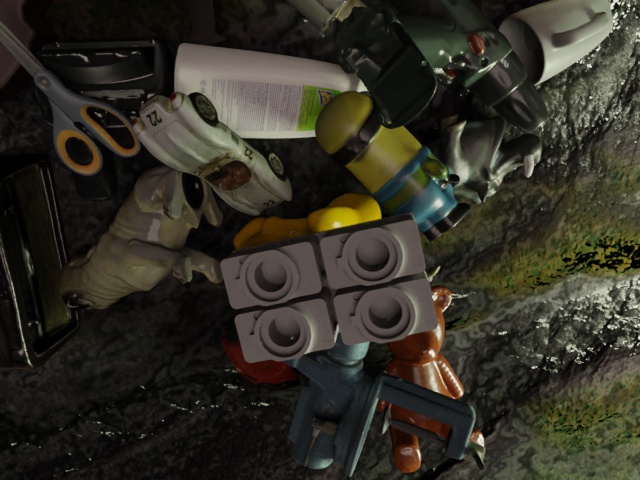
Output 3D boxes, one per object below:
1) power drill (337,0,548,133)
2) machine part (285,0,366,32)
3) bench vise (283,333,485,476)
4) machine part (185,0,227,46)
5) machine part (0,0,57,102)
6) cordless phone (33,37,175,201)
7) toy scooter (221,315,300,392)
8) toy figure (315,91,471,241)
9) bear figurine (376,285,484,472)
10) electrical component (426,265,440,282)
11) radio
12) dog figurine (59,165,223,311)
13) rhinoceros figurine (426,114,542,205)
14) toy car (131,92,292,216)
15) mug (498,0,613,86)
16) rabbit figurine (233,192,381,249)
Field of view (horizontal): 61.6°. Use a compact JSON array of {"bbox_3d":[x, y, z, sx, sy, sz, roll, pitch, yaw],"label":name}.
[{"bbox_3d":[0.128,-0.180,0.540,0.207,0.086,0.232,-34,87,-37],"label":"power drill"},{"bbox_3d":[-0.038,-0.302,0.558,0.243,0.079,0.079,36,101,-11],"label":"machine part"},{"bbox_3d":[0.069,0.171,0.595,0.241,0.129,0.223,19,93,13],"label":"bench vise"},{"bbox_3d":[-0.135,-0.276,0.567,0.039,0.084,0.138,-21,117,-24],"label":"machine part"},{"bbox_3d":[-0.380,-0.235,0.570,0.179,0.056,0.179,-1,107,-3],"label":"machine part"},{"bbox_3d":[-0.232,-0.128,0.607,0.147,0.089,0.184,-2,117,-3],"label":"cordless phone"},{"bbox_3d":[-0.033,0.158,0.692,0.184,0.075,0.135,-1,105,-7],"label":"toy scooter"},{"bbox_3d":[0.074,-0.077,0.550,0.082,0.089,0.180,-42,92,13],"label":"toy figure"},{"bbox_3d":[0.131,0.167,0.677,0.120,0.132,0.195,-7,112,-6],"label":"bear figurine"},{"bbox_3d":[0.098,0.022,0.656,0.045,0.102,0.078,4,148,-36],"label":"electrical component"},{"bbox_3d":[-0.348,0.025,0.606,0.073,0.131,0.229,-5,106,0],"label":"radio"},{"bbox_3d":[-0.224,-0.009,0.630,0.191,0.121,0.172,-7,73,16],"label":"dog figurine"},{"bbox_3d":[0.163,-0.088,0.632,0.190,0.073,0.112,-20,105,3],"label":"rhinoceros figurine"},{"bbox_3d":[-0.108,-0.088,0.581,0.073,0.056,0.201,-23,146,26],"label":"toy car"},{"bbox_3d":[0.267,-0.229,0.584,0.107,0.110,0.080,-29,101,-9],"label":"mug"},{"bbox_3d":[-0.001,-0.002,0.622,0.173,0.162,0.122,-33,93,-12],"label":"rabbit figurine"}]
